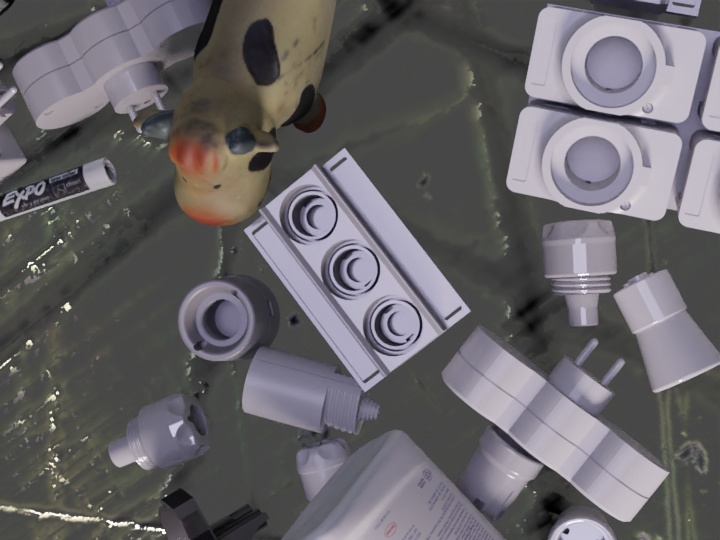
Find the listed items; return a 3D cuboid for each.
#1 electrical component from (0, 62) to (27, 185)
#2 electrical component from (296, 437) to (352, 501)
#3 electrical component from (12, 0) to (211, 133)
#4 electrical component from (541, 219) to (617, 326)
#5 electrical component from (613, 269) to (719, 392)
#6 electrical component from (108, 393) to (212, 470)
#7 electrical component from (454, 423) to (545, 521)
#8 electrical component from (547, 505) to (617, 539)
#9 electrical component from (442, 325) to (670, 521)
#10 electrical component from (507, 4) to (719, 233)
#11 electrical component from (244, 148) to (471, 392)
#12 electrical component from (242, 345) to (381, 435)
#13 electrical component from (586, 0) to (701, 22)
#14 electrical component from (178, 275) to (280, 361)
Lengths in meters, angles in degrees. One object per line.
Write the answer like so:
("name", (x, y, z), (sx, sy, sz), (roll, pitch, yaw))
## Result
("electrical component", (-0.251, -0.104, 0.698), (0.076, 0.047, 0.083), (-34, 83, 26))
("electrical component", (-0.017, 0.137, 0.667), (0.035, 0.035, 0.061), (-16, 89, 11))
("electrical component", (-0.147, -0.124, 0.684), (0.138, 0.052, 0.073), (-28, 85, 10))
("electrical component", (0.130, 0.002, 0.634), (0.043, 0.043, 0.062), (-3, 90, 11))
("electrical component", (0.176, 0.033, 0.626), (0.044, 0.044, 0.065), (-27, 80, 10))
("electrical component", (-0.129, 0.107, 0.685), (0.062, 0.043, 0.043), (-23, 85, 12))
("electrical component", (0.082, 0.122, 0.645), (0.040, 0.040, 0.046), (34, 101, 9))
("electrical component", (0.130, 0.159, 0.631), (0.040, 0.046, 0.040), (0, 90, 11))
("electrical component", (0.124, 0.075, 0.630), (0.138, 0.052, 0.073), (38, 97, 9))
("electrical component", (0.185, -0.080, 0.602), (0.186, 0.060, 0.105), (12, 107, 11))
("electrical component", (0.000, 0.000, 0.649), (0.079, 0.063, 0.121), (-38, 83, 9))
("electrical component", (-0.027, 0.077, 0.664), (0.081, 0.043, 0.043), (14, 92, 11))
("electrical component", (0.166, -0.208, 0.617), (0.079, 0.063, 0.121), (13, 92, 11))
("electrical component", (-0.083, 0.031, 0.674), (0.055, 0.047, 0.055), (0, 90, 11))
